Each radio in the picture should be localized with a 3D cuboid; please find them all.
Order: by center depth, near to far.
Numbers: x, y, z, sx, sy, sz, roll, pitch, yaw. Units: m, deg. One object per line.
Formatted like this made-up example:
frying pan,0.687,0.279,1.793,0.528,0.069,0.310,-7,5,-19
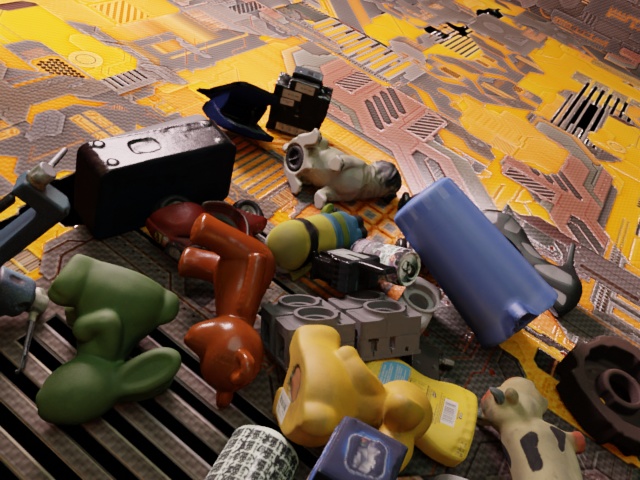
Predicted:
radio,-0.240,-0.095,0.799,0.229,0.131,0.073,-24,60,-38

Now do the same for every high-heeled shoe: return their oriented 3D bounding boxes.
high-heeled shoe,0.342,0.040,0.962,0.249,0.086,0.145,18,70,22

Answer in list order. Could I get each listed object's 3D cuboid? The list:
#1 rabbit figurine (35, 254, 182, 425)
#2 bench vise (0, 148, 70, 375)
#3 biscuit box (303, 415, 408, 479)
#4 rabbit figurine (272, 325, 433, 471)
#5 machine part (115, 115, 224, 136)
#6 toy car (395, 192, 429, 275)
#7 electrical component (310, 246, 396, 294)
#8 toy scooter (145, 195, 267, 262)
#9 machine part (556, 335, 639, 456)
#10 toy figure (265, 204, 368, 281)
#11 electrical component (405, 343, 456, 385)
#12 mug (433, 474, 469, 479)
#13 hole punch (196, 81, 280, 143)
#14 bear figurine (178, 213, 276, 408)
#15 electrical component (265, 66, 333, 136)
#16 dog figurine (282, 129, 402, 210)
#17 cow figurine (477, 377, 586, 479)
rabbit figurine,-0.238,0.128,0.603,0.159,0.121,0.170,21,59,-11
bench vise,-0.347,0.007,0.562,0.223,0.241,0.129,47,17,-36
biscuit box,0.013,0.238,0.494,0.063,0.202,0.059,27,44,9
rabbit figurine,0.052,0.173,0.576,0.173,0.122,0.162,19,-4,-20
machine part,-0.260,-0.155,0.894,0.079,0.079,0.243,41,44,22
toy car,0.180,-0.019,0.949,0.089,0.053,0.202,22,40,-4
electrical component,0.051,0.045,0.760,0.119,0.047,0.075,18,19,40
toy scooter,-0.154,-0.002,0.781,0.184,0.075,0.135,-3,50,-29
machine part,0.438,0.226,0.791,0.179,0.056,0.179,11,44,-11
toy figure,-0.003,-0.006,0.830,0.180,0.089,0.082,-15,54,-35
electrical component,0.144,0.175,0.750,0.094,0.021,0.063,18,42,-4
mug,0.144,0.310,0.552,0.081,0.109,0.107,32,55,3
hole punch,-0.150,-0.234,1.006,0.116,0.092,0.142,5,1,41
bear figurine,-0.123,0.086,0.647,0.132,0.120,0.196,22,52,-12
electrical component,-0.038,-0.271,1.065,0.115,0.134,0.058,17,42,-8
dog figurine,0.043,-0.131,0.993,0.190,0.121,0.172,-6,49,-46
cow figurine,0.261,0.261,0.666,0.127,0.085,0.195,17,42,-13
